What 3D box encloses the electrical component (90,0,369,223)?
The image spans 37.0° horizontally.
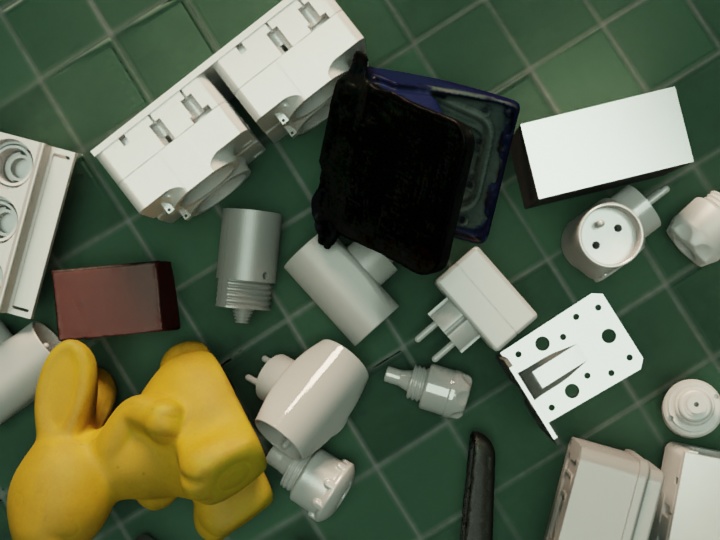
[{"bbox_3d":[-0.082,-0.109,0.749,0.186,0.105,0.060,-38,87,1],"label":"electrical component"}]

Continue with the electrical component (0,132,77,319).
[{"bbox_3d":[-0.254,-0.034,0.775,0.079,0.063,0.121,15,89,3],"label":"electrical component"}]

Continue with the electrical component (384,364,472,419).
[{"bbox_3d":[0.048,0.083,0.774,0.061,0.035,0.035,17,89,5],"label":"electrical component"}]

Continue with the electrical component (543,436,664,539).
[{"bbox_3d":[0.164,0.179,0.746,0.057,0.078,0.113,15,89,5],"label":"electrical component"}]

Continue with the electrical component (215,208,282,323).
[{"bbox_3d":[-0.082,-0.002,0.777,0.043,0.043,0.081,5,89,2],"label":"electrical component"}]

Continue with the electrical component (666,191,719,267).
[{"bbox_3d":[0.254,-0.036,0.764,0.062,0.043,0.043,-42,87,0],"label":"electrical component"}]

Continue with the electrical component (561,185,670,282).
[{"bbox_3d":[0.182,-0.032,0.750,0.079,0.077,0.044,-38,87,0],"label":"electrical component"}]

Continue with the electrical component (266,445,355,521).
[{"bbox_3d":[-0.038,0.147,0.772,0.062,0.048,0.048,31,90,10],"label":"electrical component"}]

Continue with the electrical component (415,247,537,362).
[{"bbox_3d":[0.075,0.033,0.768,0.077,0.047,0.065,-41,87,1],"label":"electrical component"}]

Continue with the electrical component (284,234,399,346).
[{"bbox_3d":[0.000,0.000,0.774,0.079,0.043,0.077,-42,87,0],"label":"electrical component"}]

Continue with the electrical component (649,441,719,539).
[{"bbox_3d":[0.285,0.180,0.748,0.150,0.062,0.089,11,89,3],"label":"electrical component"}]

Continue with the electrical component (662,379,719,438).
[{"bbox_3d":[0.232,0.096,0.748,0.040,0.078,0.040,-3,79,13],"label":"electrical component"}]

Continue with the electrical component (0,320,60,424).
[{"bbox_3d":[-0.264,0.063,0.782,0.077,0.044,0.079,-39,88,1],"label":"electrical component"}]

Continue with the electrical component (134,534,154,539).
[{"bbox_3d":[-0.139,0.237,0.767,0.089,0.056,0.050,37,90,3],"label":"electrical component"}]

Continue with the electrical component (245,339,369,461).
[{"bbox_3d":[-0.047,0.085,0.769,0.079,0.044,0.077,25,62,33],"label":"electrical component"}]
